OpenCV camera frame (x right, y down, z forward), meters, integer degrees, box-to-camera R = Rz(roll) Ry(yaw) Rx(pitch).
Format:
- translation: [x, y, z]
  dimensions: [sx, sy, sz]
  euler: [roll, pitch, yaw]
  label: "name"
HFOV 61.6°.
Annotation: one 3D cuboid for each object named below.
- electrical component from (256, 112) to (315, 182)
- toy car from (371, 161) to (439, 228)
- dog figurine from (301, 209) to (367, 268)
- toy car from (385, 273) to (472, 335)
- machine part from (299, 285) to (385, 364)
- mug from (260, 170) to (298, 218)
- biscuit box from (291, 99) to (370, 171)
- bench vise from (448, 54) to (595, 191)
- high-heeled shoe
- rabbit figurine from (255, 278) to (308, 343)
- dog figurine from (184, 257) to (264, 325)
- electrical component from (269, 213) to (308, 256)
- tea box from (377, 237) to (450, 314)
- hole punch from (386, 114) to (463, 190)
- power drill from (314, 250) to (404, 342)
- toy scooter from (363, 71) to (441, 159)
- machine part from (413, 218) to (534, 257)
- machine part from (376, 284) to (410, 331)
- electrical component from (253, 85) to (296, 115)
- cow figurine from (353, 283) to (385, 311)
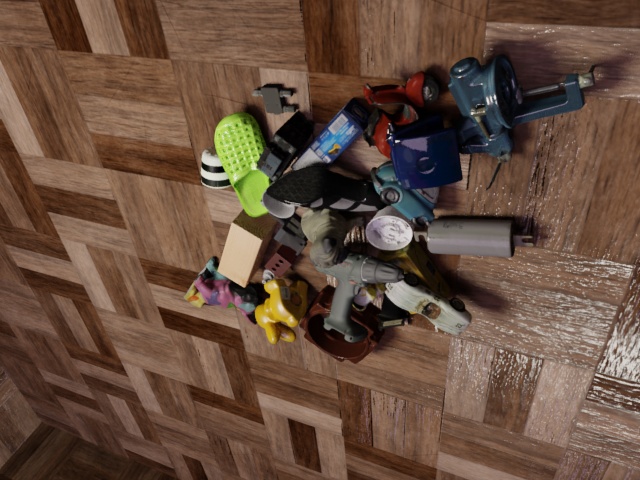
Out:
- translation: [-0.077, -0.189, 1.128]
  dimensions: [0.058, 0.134, 0.115]
  euler: [35, 138, -2]
  label: "electrical component"
- translation: [0.185, -0.107, 1.080]
  dimensions: [0.161, 0.109, 0.103]
  euler: [37, 116, -16]
  label: "toy car"
- translation: [-0.003, -0.007, 1.205]
  dimensions: [0.172, 0.190, 0.121]
  euler: [-27, 111, 43]
  label: "dog figurine"
- translation: [0.239, 0.141, 1.196]
  dimensions: [0.202, 0.056, 0.073]
  euler: [28, 135, 3]
  label: "toy car"
- translation: [0.058, 0.232, 1.453]
  dimensions: [0.201, 0.087, 0.201]
  euler: [34, 137, -2]
  label: "machine part"
- translation: [-0.079, -0.108, 1.219]
  dimensions: [0.110, 0.107, 0.080]
  euler: [-16, 118, 42]
  label: "mug"
- translation: [0.021, -0.201, 1.114]
  dimensions: [0.059, 0.063, 0.202]
  euler: [42, 135, -9]
  label: "biscuit box"
- translation: [0.328, -0.217, 0.892]
  dimensions: [0.241, 0.129, 0.223]
  euler: [-6, 127, 38]
  label: "bench vise"
- translation: [0.021, -0.095, 1.152]
  dimensions: [0.249, 0.086, 0.145]
  euler: [1, 166, 14]
  label: "high-heeled shoe"
- translation: [-0.110, 0.199, 1.461]
  dimensions: [0.173, 0.122, 0.162]
  euler: [-29, 69, 41]
  label: "rabbit figurine"
- translation: [-0.268, 0.167, 1.568]
  dimensions: [0.219, 0.108, 0.191]
  euler: [36, 135, -7]
  label: "dog figurine"
- translation: [-0.078, -0.027, 1.312]
  dimensions: [0.119, 0.075, 0.047]
  euler: [34, 135, -6]
  label: "electrical component"
- translation: [0.215, 0.084, 1.248]
  dimensions: [0.098, 0.068, 0.169]
  euler: [-19, 117, 39]
  label: "tea box"
- translation: [0.190, -0.151, 0.964]
  dimensions: [0.116, 0.092, 0.142]
  euler: [-22, 126, -4]
  label: "hole punch"
- translation: [0.080, 0.125, 1.227]
  dimensions: [0.232, 0.086, 0.207]
  euler: [20, 120, 36]
  label: "power drill"
- translation: [0.130, -0.232, 0.995]
  dimensions: [0.135, 0.075, 0.183]
  euler: [5, 133, -18]
  label: "toy scooter"
- translation: [0.312, -0.006, 1.110]
  dimensions: [0.243, 0.079, 0.079]
  euler: [4, 129, 28]
  label: "machine part"
- translation: [0.184, 0.168, 1.346]
  dimensions: [0.084, 0.039, 0.138]
  euler: [-6, 125, -7]
  label: "machine part"
- translation: [-0.096, -0.293, 1.128]
  dimensions: [0.094, 0.021, 0.063]
  euler: [9, 131, 23]
  label: "electrical component"
- translation: [0.072, 0.093, 1.327]
  dimensions: [0.167, 0.068, 0.098]
  euler: [48, 133, 8]
  label: "cow figurine"
